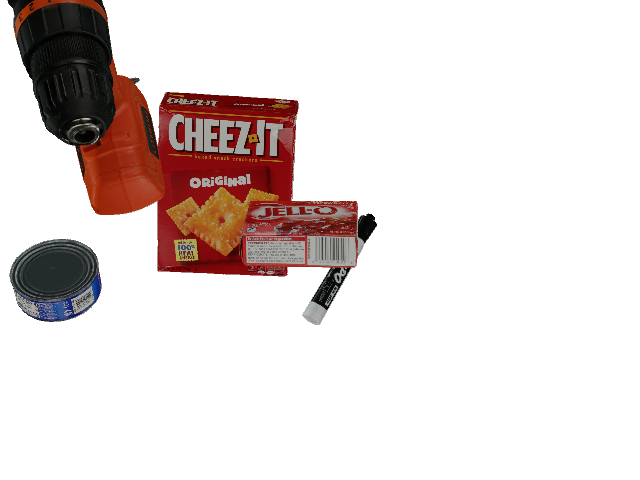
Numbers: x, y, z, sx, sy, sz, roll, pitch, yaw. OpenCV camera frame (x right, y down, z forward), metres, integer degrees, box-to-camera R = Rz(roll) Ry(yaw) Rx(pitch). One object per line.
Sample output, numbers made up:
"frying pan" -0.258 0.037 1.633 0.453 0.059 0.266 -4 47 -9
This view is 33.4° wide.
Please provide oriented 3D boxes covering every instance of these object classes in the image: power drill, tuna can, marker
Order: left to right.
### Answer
"tuna can" -0.260 0.040 1.054 0.086 0.034 0.086 0 43 0
"power drill" -0.144 -0.096 0.669 0.057 0.184 0.187 -13 -31 -5
"marker" 0.020 0.026 1.019 0.020 0.121 0.020 28 -18 10

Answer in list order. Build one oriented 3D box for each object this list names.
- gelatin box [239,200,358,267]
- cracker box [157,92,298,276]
"gelatin box" -0.015 -0.007 0.827 0.089 0.030 0.073 1 22 2
"cracker box" -0.115 -0.065 1.303 0.164 0.214 0.072 3 22 -1
